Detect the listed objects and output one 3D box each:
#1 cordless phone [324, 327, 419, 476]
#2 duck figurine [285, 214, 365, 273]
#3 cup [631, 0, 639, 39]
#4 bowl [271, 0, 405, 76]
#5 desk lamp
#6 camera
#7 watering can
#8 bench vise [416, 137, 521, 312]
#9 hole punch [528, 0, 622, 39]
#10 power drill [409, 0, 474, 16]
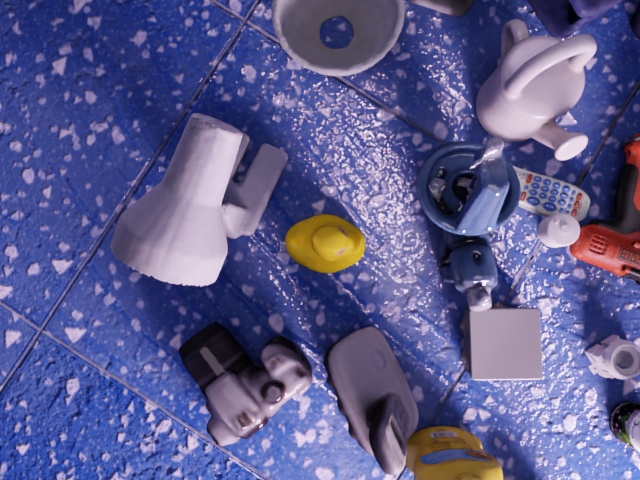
[{"bbox_3d":[0.062,0.182,0.660,0.094,0.185,0.147,-27,86,-1],"label":"cordless phone"},{"bbox_3d":[0.007,0.003,0.723,0.104,0.086,0.077,4,86,1],"label":"duck figurine"},{"bbox_3d":[0.449,-0.281,0.732,0.091,0.095,0.118,-14,86,0],"label":"cup"},{"bbox_3d":[0.023,-0.286,0.748,0.167,0.075,0.167,0,86,1],"label":"bowl"},{"bbox_3d":[-0.133,-0.052,0.664,0.118,0.213,0.203,24,87,3],"label":"desk lamp"},{"bbox_3d":[-0.100,0.162,0.705,0.143,0.101,0.137,-38,86,-2],"label":"camera"},{"bbox_3d":[0.263,-0.182,0.678,0.101,0.194,0.173,-42,86,-2],"label":"watering can"},{"bbox_3d":[0.189,-0.029,0.655,0.121,0.220,0.207,-24,86,-1],"label":"bench vise"},{"bbox_3d":[0.332,-0.337,0.739,0.101,0.091,0.108,-31,86,-1],"label":"hole punch"},{"bbox_3d":[0.167,-0.356,0.684,0.229,0.208,0.076,19,86,2],"label":"power drill"}]
